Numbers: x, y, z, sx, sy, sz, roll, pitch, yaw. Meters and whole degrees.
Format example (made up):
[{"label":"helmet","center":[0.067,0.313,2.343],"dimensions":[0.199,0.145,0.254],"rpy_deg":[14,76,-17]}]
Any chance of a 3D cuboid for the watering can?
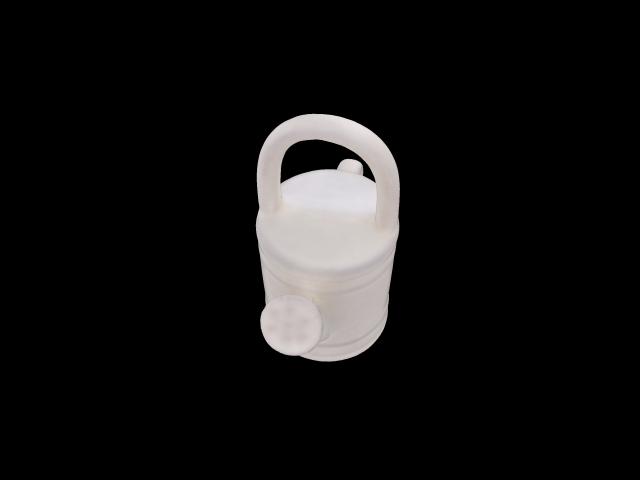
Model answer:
[{"label":"watering can","center":[0.006,0.002,0.400],"dimensions":[0.101,0.194,0.172],"rpy_deg":[-6,49,-4]}]
